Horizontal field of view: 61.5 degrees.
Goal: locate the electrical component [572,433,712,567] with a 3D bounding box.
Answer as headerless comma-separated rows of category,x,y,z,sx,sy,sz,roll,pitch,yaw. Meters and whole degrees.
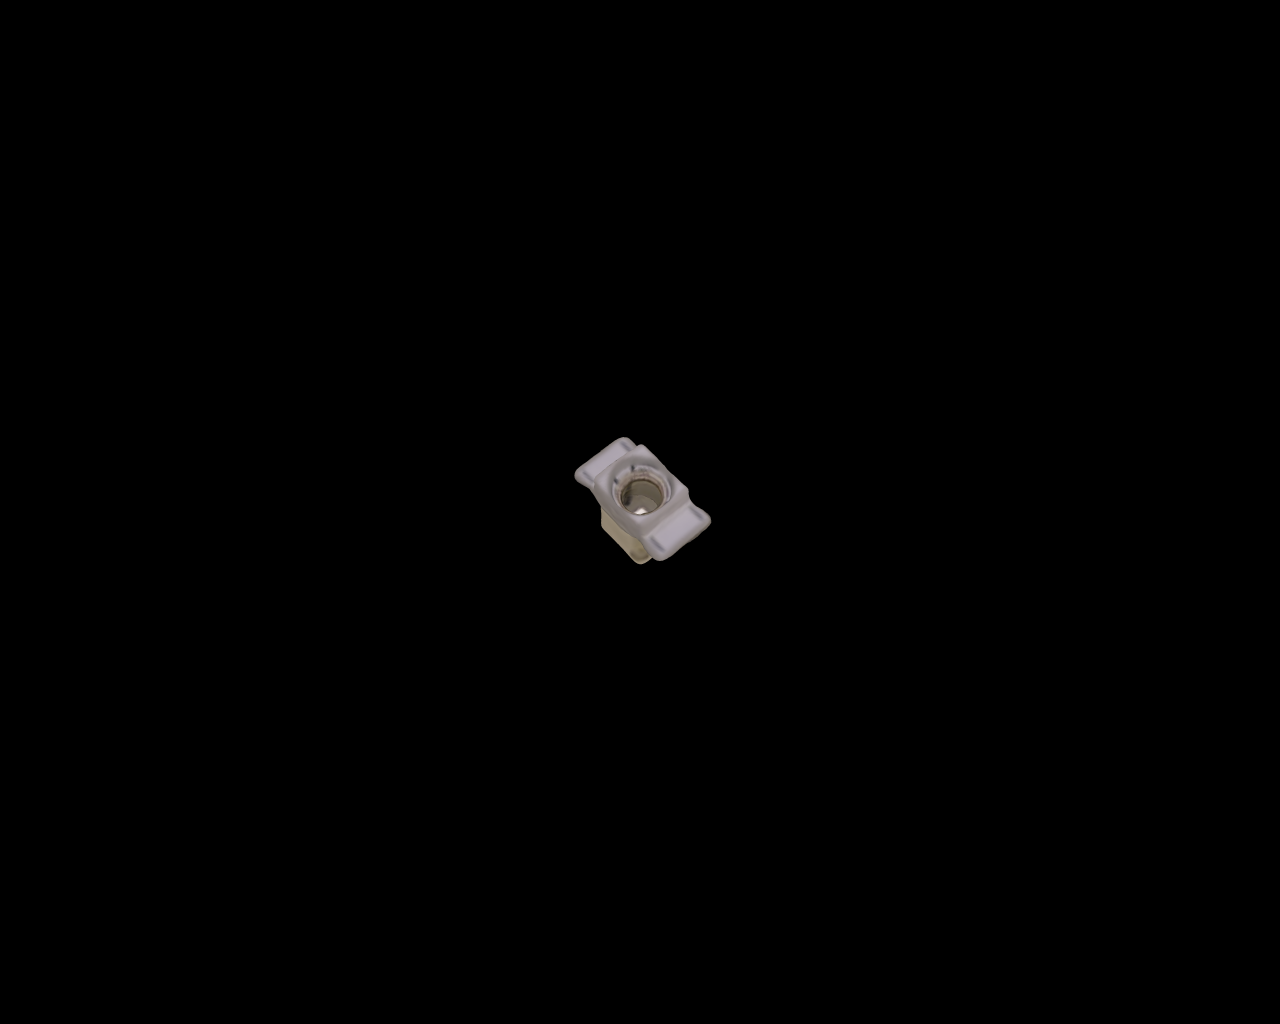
electrical component,0.001,-0.003,0.650,0.042,0.081,0.063,-36,-24,-18
